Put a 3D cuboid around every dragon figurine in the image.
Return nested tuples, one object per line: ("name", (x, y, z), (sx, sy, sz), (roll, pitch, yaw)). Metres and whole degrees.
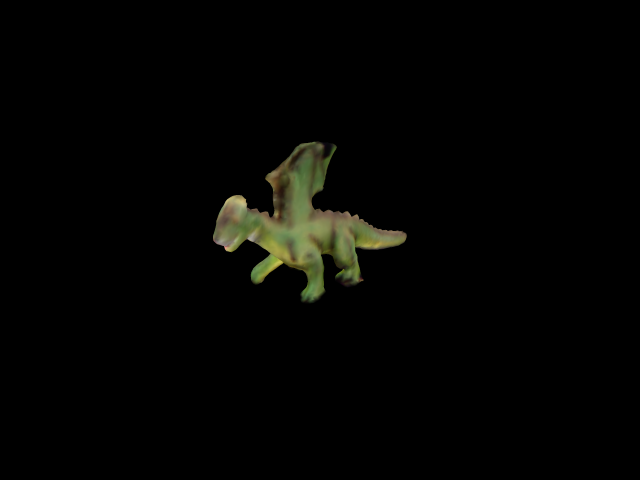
("dragon figurine", (0.003, -0.043, 0.850), (0.414, 0.238, 0.123), (-22, 33, -36))
